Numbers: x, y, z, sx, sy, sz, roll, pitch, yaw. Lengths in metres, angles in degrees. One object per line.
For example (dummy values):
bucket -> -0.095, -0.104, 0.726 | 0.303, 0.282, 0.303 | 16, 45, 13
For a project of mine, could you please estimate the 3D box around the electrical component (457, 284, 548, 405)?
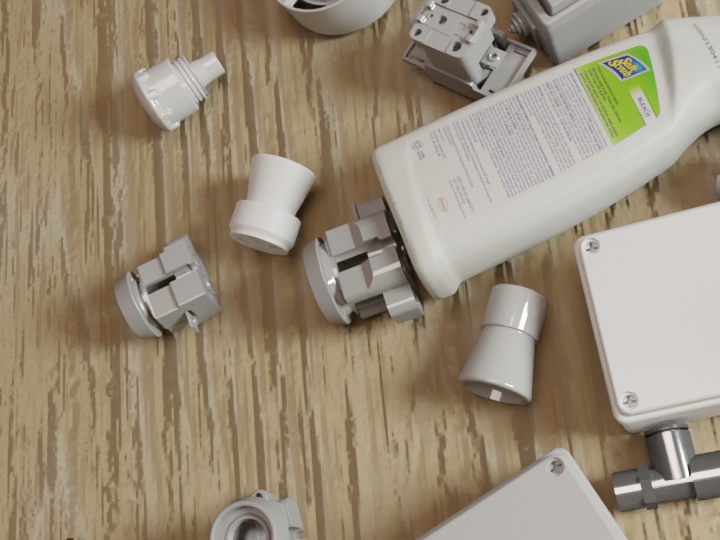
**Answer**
electrical component -> 0.087, 0.041, 0.633 | 0.044, 0.044, 0.065 | 11, 72, 22

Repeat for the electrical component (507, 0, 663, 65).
electrical component -> 0.133, -0.180, 0.677 | 0.096, 0.061, 0.061 | -31, 66, 7

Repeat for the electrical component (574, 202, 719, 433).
electrical component -> 0.185, 0.025, 0.595 | 0.109, 0.056, 0.108 | -15, 69, 14

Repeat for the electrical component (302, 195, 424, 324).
electrical component -> 0.000, 0.000, 0.667 | 0.057, 0.058, 0.078 | -20, 68, 9

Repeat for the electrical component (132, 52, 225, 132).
electrical component -> -0.126, -0.131, 0.760 | 0.062, 0.048, 0.048 | -32, 65, -1

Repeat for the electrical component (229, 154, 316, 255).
electrical component -> -0.058, -0.042, 0.706 | 0.045, 0.045, 0.055 | 13, 78, 22

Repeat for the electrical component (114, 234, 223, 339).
electrical component -> -0.128, 0.016, 0.712 | 0.055, 0.048, 0.066 | -26, 66, 1

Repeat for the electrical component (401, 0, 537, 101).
electrical component -> 0.065, -0.143, 0.687 | 0.081, 0.064, 0.042 | 29, 85, 27

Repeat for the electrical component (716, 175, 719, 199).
electrical component -> 0.232, -0.053, 0.615 | 0.046, 0.040, 0.040 | 13, 78, 27

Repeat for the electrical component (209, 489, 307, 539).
electrical component -> -0.058, 0.160, 0.635 | 0.048, 0.055, 0.066 | -22, 67, 11

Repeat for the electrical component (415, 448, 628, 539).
electrical component -> 0.097, 0.171, 0.578 | 0.109, 0.056, 0.108 | -35, 65, 6

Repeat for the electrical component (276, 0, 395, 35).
electrical component -> -0.018, -0.214, 0.738 | 0.099, 0.064, 0.099 | -6, 71, 17
